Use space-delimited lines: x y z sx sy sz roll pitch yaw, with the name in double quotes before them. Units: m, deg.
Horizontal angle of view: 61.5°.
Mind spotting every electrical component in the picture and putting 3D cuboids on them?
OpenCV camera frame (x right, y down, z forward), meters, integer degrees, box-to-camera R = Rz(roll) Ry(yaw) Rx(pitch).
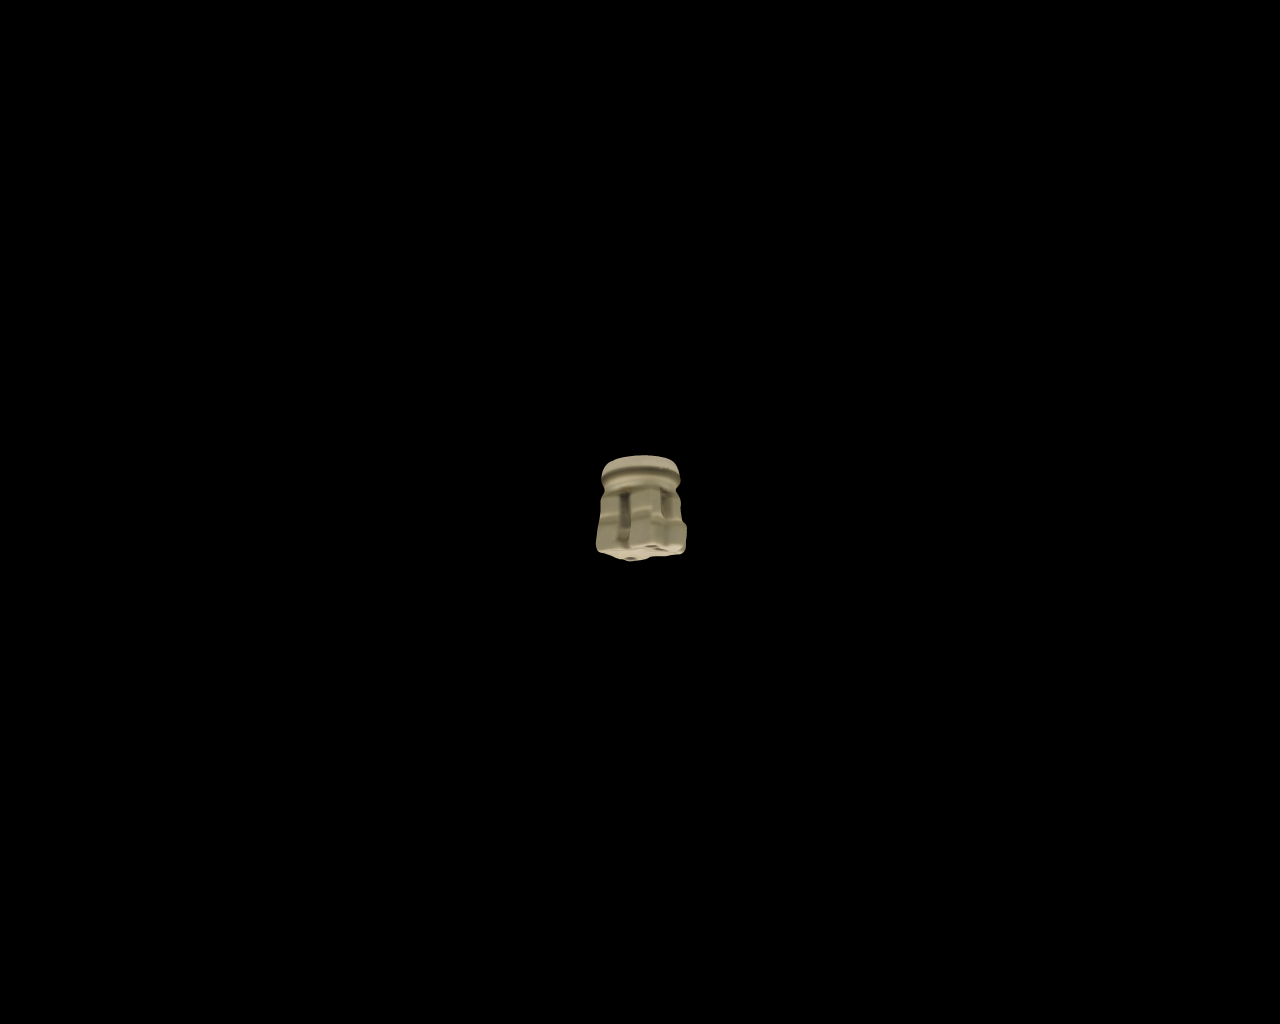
"electrical component" 0.001 -0.003 0.650 0.066 0.055 0.048 -10 -18 33
